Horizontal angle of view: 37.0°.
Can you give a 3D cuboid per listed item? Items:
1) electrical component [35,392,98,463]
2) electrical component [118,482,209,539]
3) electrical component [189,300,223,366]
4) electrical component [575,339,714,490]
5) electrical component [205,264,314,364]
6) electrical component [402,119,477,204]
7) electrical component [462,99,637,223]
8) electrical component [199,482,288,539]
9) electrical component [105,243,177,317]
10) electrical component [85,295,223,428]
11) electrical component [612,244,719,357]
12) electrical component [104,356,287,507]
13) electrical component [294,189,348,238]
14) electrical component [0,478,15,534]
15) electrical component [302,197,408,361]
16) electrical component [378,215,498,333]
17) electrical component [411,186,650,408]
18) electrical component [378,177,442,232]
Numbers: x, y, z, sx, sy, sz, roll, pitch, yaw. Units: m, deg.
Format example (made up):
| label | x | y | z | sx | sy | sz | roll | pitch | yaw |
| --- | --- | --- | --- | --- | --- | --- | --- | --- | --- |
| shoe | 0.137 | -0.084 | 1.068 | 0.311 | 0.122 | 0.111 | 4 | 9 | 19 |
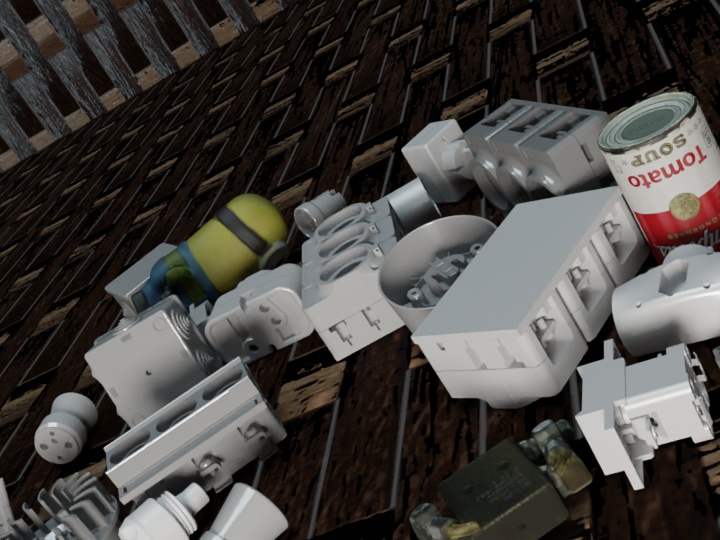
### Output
| label | x | y | z | sx | sy | sz | roll | pitch | yaw |
| --- | --- | --- | --- | --- | --- | --- | --- | --- | --- |
| electrical component | -0.274 | 0.148 | 1.004 | 0.045 | 0.045 | 0.055 | -26 | 22 | 18 |
| electrical component | -0.133 | 0.175 | 0.747 | 0.062 | 0.043 | 0.043 | -41 | 22 | -25 |
| electrical component | -0.156 | 0.069 | 1.016 | 0.064 | 0.042 | 0.081 | -36 | 20 | 2 |
| electrical component | 0.152 | 0.071 | 0.573 | 0.064 | 0.042 | 0.081 | -21 | 24 | 23 |
| electrical component | -0.086 | 0.038 | 0.966 | 0.095 | 0.053 | 0.059 | -26 | 22 | 17 |
| electrical component | 0.091 | -0.103 | 1.011 | 0.047 | 0.065 | 0.077 | -44 | 23 | -27 |
| electrical component | 0.147 | -0.075 | 0.836 | 0.062 | 0.089 | 0.150 | -36 | 21 | -9 |
| electrical component | -0.082 | 0.174 | 0.682 | 0.044 | 0.044 | 0.065 | -2 | 42 | 53 |
| electrical component | -0.232 | 0.017 | 1.227 | 0.100 | 0.048 | 0.100 | -40 | 22 | -18 |
| electrical component | -0.179 | 0.083 | 0.939 | 0.100 | 0.099 | 0.048 | -30 | 9 | 8 |
| electrical component | 0.197 | 0.011 | 0.641 | 0.077 | 0.043 | 0.079 | -19 | 25 | 32 |
| electrical component | -0.121 | 0.129 | 0.801 | 0.121 | 0.063 | 0.078 | -34 | 21 | -4 |
| electrical component | -0.040 | -0.060 | 1.141 | 0.046 | 0.040 | 0.040 | -37 | 20 | -29 |
| electrical component | -0.373 | 0.218 | 0.880 | 0.089 | 0.061 | 0.150 | -14 | 1 | 40 |
| electrical component | 0.000 | 0.000 | 0.918 | 0.089 | 0.061 | 0.150 | -29 | 21 | 9 |
| electrical component | 0.068 | 0.008 | 0.800 | 0.099 | 0.064 | 0.099 | -28 | 21 | 12 |
| electrical component | 0.118 | 0.018 | 0.713 | 0.089 | 0.061 | 0.150 | -8 | 32 | 47 |
| electrical component | 0.031 | -0.048 | 1.007 | 0.081 | 0.043 | 0.043 | -30 | 21 | 8 |
